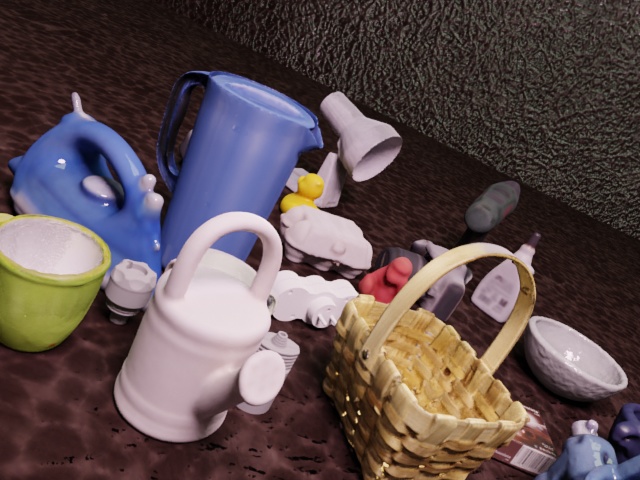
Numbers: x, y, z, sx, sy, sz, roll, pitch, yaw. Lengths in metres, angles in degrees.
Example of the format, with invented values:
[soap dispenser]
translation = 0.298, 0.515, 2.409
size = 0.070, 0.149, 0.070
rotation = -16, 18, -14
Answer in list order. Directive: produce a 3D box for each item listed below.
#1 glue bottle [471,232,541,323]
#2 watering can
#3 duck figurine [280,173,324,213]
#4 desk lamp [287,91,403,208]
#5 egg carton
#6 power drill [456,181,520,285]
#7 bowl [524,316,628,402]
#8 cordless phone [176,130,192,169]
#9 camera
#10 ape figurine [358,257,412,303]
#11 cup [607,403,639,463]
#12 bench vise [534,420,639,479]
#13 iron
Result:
[glue bottle]
translation = 0.347, 0.061, 1.032
size = 0.078, 0.173, 0.037
rotation = 40, 24, 29
[watering can]
translation = -0.087, 0.068, 0.471
size = 0.172, 0.194, 0.101
rotation = 36, 23, 22
[duck figurine]
translation = -0.021, -0.075, 1.028
size = 0.078, 0.086, 0.104
rotation = 13, 25, -32
[desk lamp]
translation = 0.035, -0.169, 1.135
size = 0.202, 0.213, 0.118
rotation = 38, 24, 26
[egg carton]
translation = 0.008, 0.003, 0.905
size = 0.151, 0.069, 0.107
rotation = 17, 23, -24
[power drill]
translation = 0.313, -0.020, 1.128
size = 0.075, 0.208, 0.230
rotation = 34, 22, 17
[bowl]
translation = 0.384, 0.198, 0.898
size = 0.167, 0.074, 0.167
rotation = 24, 21, -10
[cordless phone]
translation = -0.164, -0.185, 0.972
size = 0.094, 0.185, 0.148
rotation = 28, 21, 2
[camera]
translation = 0.162, 0.045, 0.949
size = 0.137, 0.101, 0.143
rotation = 21, 22, -17
[ape figurine]
translation = 0.103, 0.065, 0.845
size = 0.077, 0.092, 0.076
rotation = 32, 22, 11
[cup]
translation = 0.389, 0.267, 0.716
size = 0.118, 0.095, 0.091
rotation = 15, 24, -29
[bench vise]
translation = 0.278, 0.221, 0.517
size = 0.122, 0.219, 0.207
rotation = 18, 23, -22
[iron]
translation = -0.235, -0.051, 0.639
size = 0.257, 0.141, 0.119
rotation = 38, 24, 26
